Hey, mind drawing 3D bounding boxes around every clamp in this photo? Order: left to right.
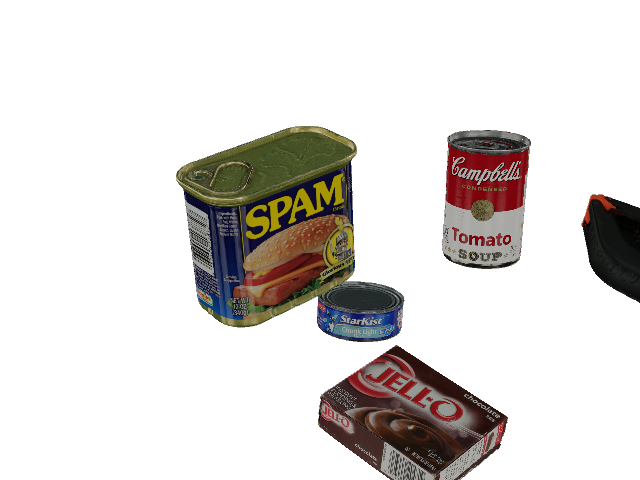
[{"bbox_3d":[0.246,0.027,0.713,0.120,0.039,0.171,-5,44,-26],"label":"clamp"}]

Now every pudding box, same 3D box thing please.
[{"bbox_3d":[0.068,0.136,0.801,0.114,0.039,0.089,33,43,31],"label":"pudding box"}]

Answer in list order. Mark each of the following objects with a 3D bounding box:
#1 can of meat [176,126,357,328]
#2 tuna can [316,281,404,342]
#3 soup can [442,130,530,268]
[{"bbox_3d":[-0.027,-0.008,0.612,0.101,0.084,0.058,-23,35,-32],"label":"can of meat"},{"bbox_3d":[0.039,0.070,1.057,0.086,0.034,0.086,3,17,-1],"label":"tuna can"},{"bbox_3d":[0.137,-0.035,0.891,0.068,0.102,0.068,1,20,0],"label":"soup can"}]
